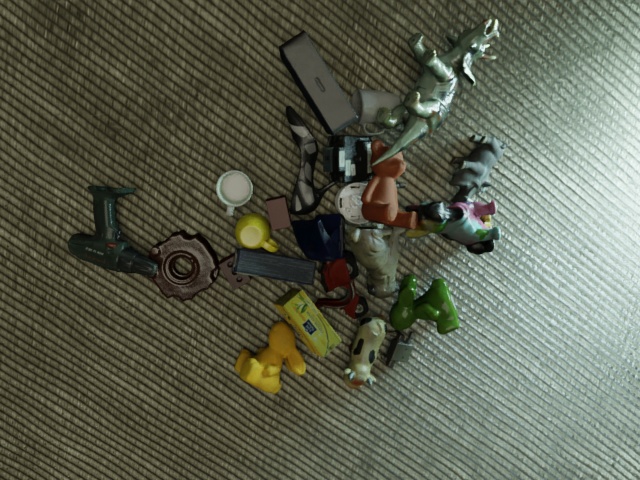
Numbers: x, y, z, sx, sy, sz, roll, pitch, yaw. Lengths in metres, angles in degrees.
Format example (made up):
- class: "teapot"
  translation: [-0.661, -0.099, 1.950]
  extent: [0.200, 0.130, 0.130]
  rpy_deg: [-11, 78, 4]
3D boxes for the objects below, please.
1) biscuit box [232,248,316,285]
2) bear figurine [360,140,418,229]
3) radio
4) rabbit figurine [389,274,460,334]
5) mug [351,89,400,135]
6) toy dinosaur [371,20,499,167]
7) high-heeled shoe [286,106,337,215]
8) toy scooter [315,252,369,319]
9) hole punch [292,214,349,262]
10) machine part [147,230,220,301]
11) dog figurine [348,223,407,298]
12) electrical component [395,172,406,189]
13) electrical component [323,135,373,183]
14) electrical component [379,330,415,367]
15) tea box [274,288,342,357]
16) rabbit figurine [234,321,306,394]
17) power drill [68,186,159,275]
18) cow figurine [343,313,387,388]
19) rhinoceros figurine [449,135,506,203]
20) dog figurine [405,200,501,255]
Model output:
- class: "biscuit box"
  translation: [-0.112, 0.067, 1.324]
  extent: [0.202, 0.059, 0.062]
  rpy_deg: [12, 84, -20]
- class: "bear figurine"
  translation: [0.169, -0.133, 1.264]
  extent: [0.120, 0.132, 0.195]
  rpy_deg: [19, 86, -41]
- class: "radio"
  translation: [-0.006, -0.357, 1.249]
  extent: [0.073, 0.131, 0.229]
  rpy_deg: [-32, 100, 2]
- class: "rabbit figurine"
  translation: [0.252, 0.174, 1.367]
  extent: [0.170, 0.121, 0.159]
  rpy_deg: [-20, 108, 15]
- class: "mug"
  translation: [0.139, -0.309, 1.292]
  extent: [0.107, 0.081, 0.109]
  rpy_deg: [-7, 93, -13]
- class: "toy dinosaur"
  translation: [0.258, -0.331, 1.253]
  extent: [0.192, 0.131, 0.404]
  rpy_deg: [20, 103, -36]
- class: "high-heeled shoe"
  translation: [-0.061, -0.185, 1.301]
  extent: [0.145, 0.086, 0.248]
  rpy_deg: [-30, 103, 4]
- class: "toy scooter"
  translation: [0.041, 0.121, 1.366]
  extent: [0.135, 0.075, 0.183]
  rpy_deg: [-13, 102, 6]
- class: "hole punch"
  translation: [-0.003, -0.004, 1.303]
  extent: [0.092, 0.142, 0.115]
  rpy_deg: [-6, 93, -42]
- class: "machine part"
  translation: [-0.342, 0.065, 1.342]
  extent: [0.179, 0.056, 0.179]
  rpy_deg: [-1, 100, -4]
- class: "dog figurine"
  translation: [0.128, 0.059, 1.313]
  extent: [0.172, 0.121, 0.190]
  rpy_deg: [-1, 100, -34]
- class: "electrical component"
  translation: [0.168, -0.150, 1.350]
  extent: [0.094, 0.021, 0.063]
  rpy_deg: [-7, 100, -1]
- class: "electrical component"
  translation: [0.066, -0.194, 1.288]
  extent: [0.134, 0.058, 0.114]
  rpy_deg: [-7, 99, -41]
- class: "electrical component"
  translation: [0.202, 0.285, 1.420]
  extent: [0.078, 0.045, 0.102]
  rpy_deg: [7, 104, -33]
- class: "tea box"
  translation: [-0.033, 0.207, 1.356]
  extent: [0.068, 0.098, 0.169]
  rpy_deg: [-41, 99, -18]
- class: "rabbit figurine"
  translation: [-0.113, 0.297, 1.370]
  extent: [0.162, 0.122, 0.173]
  rpy_deg: [29, 78, -10]
- class: "power drill"
  translation: [-0.488, -0.027, 1.293]
  extent: [0.232, 0.086, 0.207]
  rpy_deg: [7, 102, 12]
- class: "cow figurine"
  translation: [0.115, 0.288, 1.371]
  extent: [0.085, 0.127, 0.194]
  rpy_deg: [20, 96, -4]
- class: "rhinoceros figurine"
  translation: [0.385, -0.171, 1.339]
  extent: [0.112, 0.073, 0.190]
  rpy_deg: [31, 95, -19]
- class: "dog figurine"
  translation: [0.318, -0.035, 1.314]
  extent: [0.219, 0.191, 0.108]
  rpy_deg: [2, 69, 6]
